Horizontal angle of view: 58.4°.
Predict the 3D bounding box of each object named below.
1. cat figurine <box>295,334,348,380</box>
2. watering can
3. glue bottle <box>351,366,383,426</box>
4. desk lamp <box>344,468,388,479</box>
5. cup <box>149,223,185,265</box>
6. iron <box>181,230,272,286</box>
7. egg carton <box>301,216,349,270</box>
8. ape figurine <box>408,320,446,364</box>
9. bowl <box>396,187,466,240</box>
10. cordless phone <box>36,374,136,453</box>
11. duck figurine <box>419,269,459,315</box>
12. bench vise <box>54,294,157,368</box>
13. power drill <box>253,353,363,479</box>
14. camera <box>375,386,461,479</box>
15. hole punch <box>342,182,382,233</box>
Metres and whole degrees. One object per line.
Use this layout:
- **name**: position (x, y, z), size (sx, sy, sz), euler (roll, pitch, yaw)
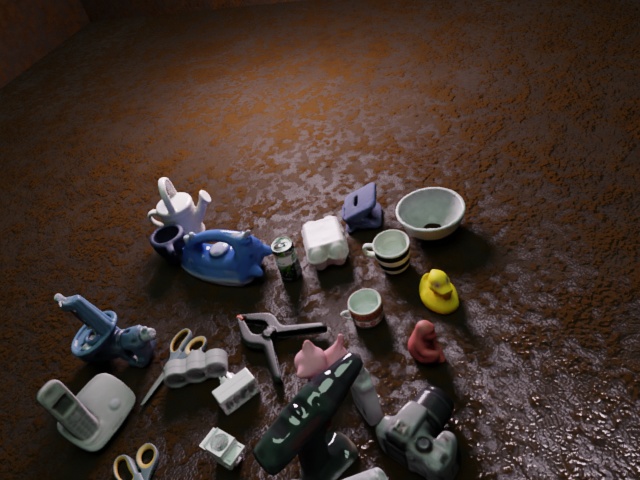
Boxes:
- **cat figurine**: position (0.003, 0.235, 1.130), size (0.128, 0.118, 0.067), euler (-33, 44, -19)
- **watering can**: position (-0.383, -0.088, 1.554), size (0.173, 0.194, 0.100), euler (-28, 42, -14)
- **glue bottle**: position (0.077, 0.261, 1.034), size (0.037, 0.173, 0.078), euler (-25, 42, -11)
- **desk lamp**: position (0.041, 0.417, 0.840), size (0.203, 0.214, 0.117), euler (-16, 41, -1)
- **cup**: position (-0.385, 0.025, 1.504), size (0.092, 0.095, 0.117), euler (-24, 41, -9)
- **iron**: position (-0.257, 0.026, 1.427), size (0.257, 0.142, 0.119), euler (1, 44, 19)
- **egg carton**: position (0.013, 0.005, 1.421), size (0.107, 0.069, 0.150), euler (-16, 41, 0)
- **ape figurine**: position (0.209, 0.196, 1.128), size (0.076, 0.092, 0.078), euler (5, 45, 22)
- **bowl**: position (0.272, -0.052, 1.398), size (0.167, 0.075, 0.167), euler (-9, 41, 8)
- **cordless phone**: position (-0.464, 0.316, 1.134), size (0.093, 0.185, 0.148), euler (8, 46, 25)
- **duck figurine**: position (0.252, 0.098, 1.228), size (0.077, 0.086, 0.104), euler (-26, 42, -11)
- **bench vise**: position (-0.468, 0.184, 1.256), size (0.207, 0.220, 0.121), euler (-15, 41, 1)
- **power drill**: position (-0.001, 0.319, 0.967), size (0.230, 0.209, 0.075), euler (-38, 45, -24)
- **camera**: position (0.185, 0.323, 0.987), size (0.142, 0.101, 0.137), euler (23, 54, 36)
- **hole punch**: position (0.104, -0.085, 1.476), size (0.101, 0.091, 0.108), euler (-7, 42, 11)
